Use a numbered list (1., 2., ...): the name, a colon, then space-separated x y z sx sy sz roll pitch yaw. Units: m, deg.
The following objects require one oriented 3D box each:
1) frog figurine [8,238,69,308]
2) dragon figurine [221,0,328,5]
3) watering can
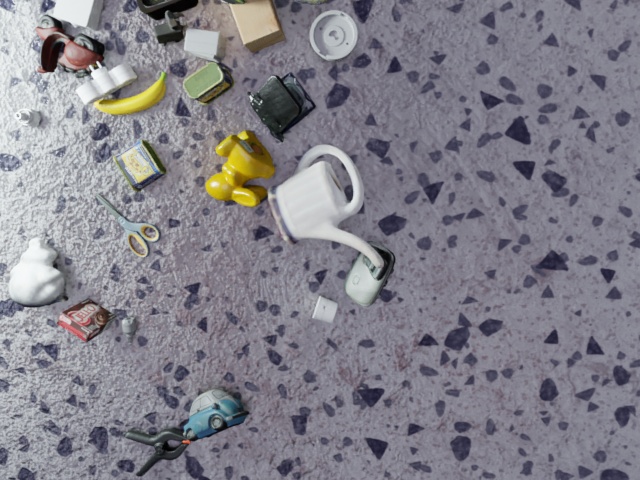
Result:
1. frog figurine: -0.697 0.080 1.269 0.138 0.124 0.157 13 109 23
2. dragon figurine: -0.166 -0.626 1.085 0.410 0.122 0.243 9 88 4
3. watering can: 0.004 -0.058 1.152 0.223 0.102 0.355 -26 59 16
